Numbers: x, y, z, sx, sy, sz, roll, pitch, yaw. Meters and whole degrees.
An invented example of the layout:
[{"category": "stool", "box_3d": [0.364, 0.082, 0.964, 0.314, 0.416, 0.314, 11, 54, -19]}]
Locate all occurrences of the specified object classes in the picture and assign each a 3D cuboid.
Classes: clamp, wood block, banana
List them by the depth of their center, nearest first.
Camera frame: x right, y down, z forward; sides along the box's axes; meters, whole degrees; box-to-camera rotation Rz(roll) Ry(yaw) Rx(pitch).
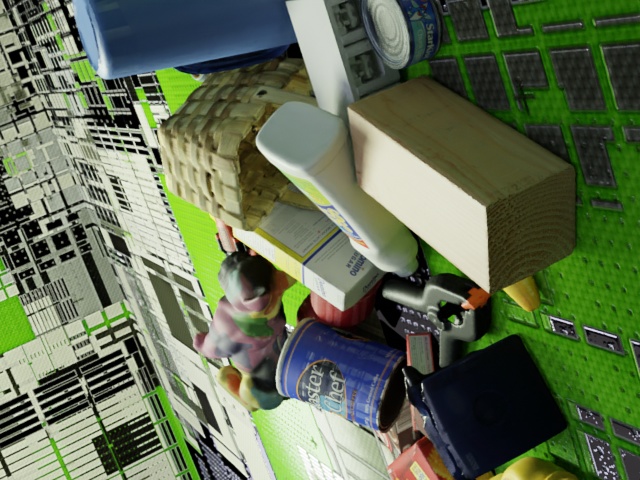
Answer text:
[{"category": "wood block", "box_3d": [0.118, -0.054, 0.920, 0.206, 0.090, 0.091, 44, 152, 48]}, {"category": "banana", "box_3d": [0.141, -0.013, 0.999, 0.198, 0.037, 0.069, 50, 175, 42]}, {"category": "clamp", "box_3d": [0.124, 0.069, 1.118, 0.120, 0.039, 0.172, 42, 154, 6]}]

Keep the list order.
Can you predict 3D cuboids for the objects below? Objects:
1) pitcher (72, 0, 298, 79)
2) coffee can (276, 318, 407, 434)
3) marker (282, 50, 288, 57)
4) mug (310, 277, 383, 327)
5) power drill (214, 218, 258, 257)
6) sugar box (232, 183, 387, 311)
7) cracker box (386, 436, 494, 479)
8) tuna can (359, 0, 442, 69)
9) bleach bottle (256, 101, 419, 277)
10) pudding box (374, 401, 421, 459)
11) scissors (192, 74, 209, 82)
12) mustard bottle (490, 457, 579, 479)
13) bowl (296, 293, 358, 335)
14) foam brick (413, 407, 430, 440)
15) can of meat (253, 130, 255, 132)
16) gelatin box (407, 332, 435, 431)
[{"category": "pitcher", "box_3d": [-0.123, -0.237, 1.097, 0.145, 0.242, 0.149, -154, 49, -66]}, {"category": "coffee can", "box_3d": [0.031, 0.165, 1.304, 0.140, 0.102, 0.103, 18, 138, 23]}, {"category": "marker", "box_3d": [-0.050, -0.251, 1.230, 0.020, 0.020, 0.121, 48, 154, 40]}, {"category": "mug", "box_3d": [0.020, 0.047, 1.292, 0.117, 0.093, 0.081, 36, 156, 19]}, {"category": "power drill", "box_3d": [-0.057, 0.016, 1.415, 0.188, 0.057, 0.184, 9, 130, 39]}, {"category": "sugar box", "box_3d": [-0.008, 0.002, 1.242, 0.176, 0.093, 0.048, 36, 149, 24]}, {"category": "cracker box", "box_3d": [0.173, 0.336, 1.276, 0.214, 0.072, 0.164, 59, 161, 14]}, {"category": "tuna can", "box_3d": [0.071, -0.197, 0.955, 0.086, 0.033, 0.086, 53, 157, 32]}, {"category": "bleach bottle", "box_3d": [0.039, -0.035, 1.085, 0.103, 0.068, 0.250, 31, 168, 46]}, {"category": "pudding box", "box_3d": [0.094, 0.226, 1.397, 0.090, 0.039, 0.113, 46, 152, 49]}, {"category": "scissors", "box_3d": [-0.131, -0.297, 1.323, 0.096, 0.016, 0.202, 12, 100, 42]}, {"category": "mustard bottle", "box_3d": [0.222, 0.271, 1.088, 0.096, 0.058, 0.192, 59, 160, 16]}, {"category": "bowl", "box_3d": [0.006, 0.131, 1.431, 0.162, 0.055, 0.162, 170, 90, -76]}, {"category": "foam brick", "box_3d": [0.146, 0.181, 1.150, 0.051, 0.078, 0.053, 38, 148, 49]}, {"category": "can of meat", "box_3d": [-0.108, -0.137, 1.421, 0.058, 0.083, 0.102, 37, 146, 54]}, {"category": "gelatin box", "box_3d": [0.116, 0.162, 1.223, 0.073, 0.030, 0.089, 85, -178, -47]}]
